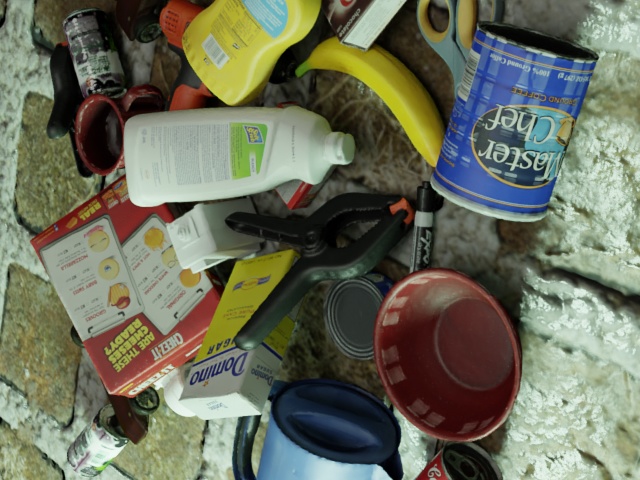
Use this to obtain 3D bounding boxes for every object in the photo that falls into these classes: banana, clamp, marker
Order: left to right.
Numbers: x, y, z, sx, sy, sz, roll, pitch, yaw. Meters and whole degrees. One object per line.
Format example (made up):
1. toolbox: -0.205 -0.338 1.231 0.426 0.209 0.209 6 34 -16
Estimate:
1. clamp: -0.302 -0.163 1.306 0.120 0.039 0.171 83 -177 -59
2. clamp: -0.007 0.001 1.056 0.210 0.036 0.164 -28 50 14
3. banana: 0.058 -0.145 1.017 0.198 0.037 0.070 39 131 31
4. marker: 0.097 0.004 1.017 0.020 0.020 0.121 15 107 39

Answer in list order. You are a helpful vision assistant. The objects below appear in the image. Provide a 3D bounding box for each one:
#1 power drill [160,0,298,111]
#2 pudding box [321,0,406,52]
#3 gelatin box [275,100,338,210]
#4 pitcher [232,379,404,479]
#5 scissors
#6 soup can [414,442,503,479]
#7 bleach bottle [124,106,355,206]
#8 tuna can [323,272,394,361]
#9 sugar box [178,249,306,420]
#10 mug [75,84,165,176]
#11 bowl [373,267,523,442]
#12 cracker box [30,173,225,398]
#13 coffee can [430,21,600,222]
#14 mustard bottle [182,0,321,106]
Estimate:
1. power drill: -0.113 -0.150 1.156 0.185 0.057 0.188 31 115 32
2. pudding box: 0.047 -0.246 0.988 0.114 0.039 0.090 -51 45 33
3. gelatin box: -0.028 -0.088 1.107 0.089 0.030 0.073 53 128 20
4. pitcher: -0.020 0.268 1.098 0.149 0.144 0.243 -108 31 -59
5. scissors: 0.119 -0.148 0.975 0.096 0.016 0.202 24 113 39
6. soup can: 0.117 0.245 1.008 0.068 0.068 0.102 51 127 23
7. bleach bottle: -0.081 -0.083 1.078 0.251 0.068 0.102 2 102 30
8. tuna can: 0.046 0.075 1.065 0.086 0.033 0.086 8 103 41
9. sugar box: -0.074 0.096 1.098 0.094 0.176 0.048 -14 132 42
10. mug: -0.219 -0.133 1.234 0.093 0.081 0.117 49 126 24
11. bowl: 0.128 0.101 0.982 0.162 0.055 0.162 8 103 40
12. cracker box: -0.210 0.047 1.221 0.164 0.072 0.214 -34 72 5
13. coffee can: 0.160 -0.099 0.887 0.103 0.102 0.140 30 116 35
14. mustard bottle: -0.053 -0.223 1.020 0.192 0.058 0.096 -45 73 37
